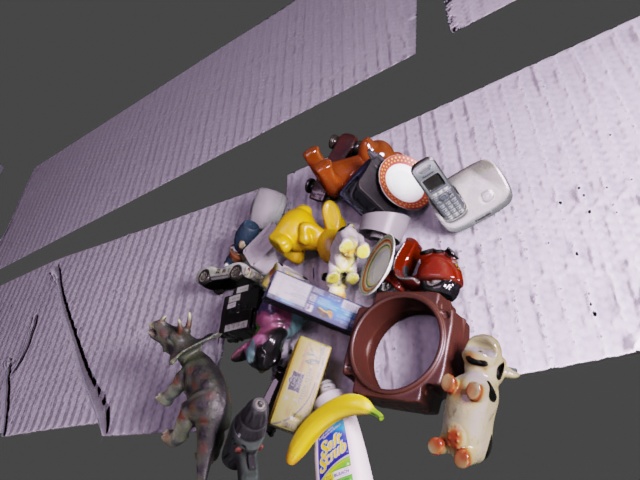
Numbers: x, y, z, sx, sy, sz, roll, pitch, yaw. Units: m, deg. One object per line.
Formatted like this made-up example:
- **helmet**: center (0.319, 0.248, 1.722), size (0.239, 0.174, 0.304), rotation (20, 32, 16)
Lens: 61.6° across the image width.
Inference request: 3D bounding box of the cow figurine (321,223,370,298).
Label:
- **cow figurine**: center (0.042, 0.052, 1.126), size (0.098, 0.068, 0.167), rotation (-107, 32, -57)

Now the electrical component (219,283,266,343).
- **electrical component**: center (-0.172, 0.167, 1.261), size (0.115, 0.058, 0.134), rotation (-15, 51, 30)

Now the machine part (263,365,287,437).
- **machine part**: center (-0.093, 0.321, 1.093), size (0.084, 0.039, 0.139), rotation (3, 63, 51)

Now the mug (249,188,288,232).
- **mug**: center (-0.148, -0.074, 1.405), size (0.110, 0.080, 0.107), rotation (7, 74, 38)

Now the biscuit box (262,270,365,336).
- **biscuit box**: center (-0.009, 0.126, 1.053), size (0.063, 0.203, 0.059), rotation (136, 157, -70)

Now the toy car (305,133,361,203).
- **toy car**: center (0.037, -0.179, 1.346), size (0.089, 0.053, 0.202), rotation (19, 74, 25)

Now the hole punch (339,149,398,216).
- **hole punch**: center (0.119, -0.109, 1.175), size (0.116, 0.142, 0.092), rotation (-55, 13, -29)

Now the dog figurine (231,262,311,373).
- **dog figurine**: center (-0.103, 0.177, 1.158), size (0.219, 0.108, 0.192), rotation (-55, 26, 7)

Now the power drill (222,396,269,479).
- **power drill**: center (-0.125, 0.412, 0.960), size (0.232, 0.086, 0.207), rotation (-58, 43, 50)

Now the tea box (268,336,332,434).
- **tea box**: center (-0.040, 0.279, 1.025), size (0.098, 0.068, 0.169), rotation (115, 174, -66)

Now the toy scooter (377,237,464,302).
- **toy scooter**: center (0.195, 0.051, 1.027), size (0.184, 0.075, 0.135), rotation (-7, 55, 43)

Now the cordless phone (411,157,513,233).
- **cordless phone**: center (0.261, -0.112, 1.009), size (0.147, 0.184, 0.089), rotation (-31, 40, 19)

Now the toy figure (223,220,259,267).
- **toy figure**: center (-0.204, 0.020, 1.377), size (0.058, 0.064, 0.154), rotation (41, 123, 18)

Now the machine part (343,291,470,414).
- **machine part**: center (0.150, 0.193, 0.949), size (0.201, 0.087, 0.201), rotation (-4, 56, 39)

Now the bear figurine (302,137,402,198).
- **bear figurine**: center (0.081, -0.186, 1.240), size (0.196, 0.131, 0.120), rotation (-33, 39, 3)

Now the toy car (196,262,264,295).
- **toy car**: center (-0.228, 0.095, 1.349), size (0.202, 0.073, 0.056), rotation (-10, 54, 35)

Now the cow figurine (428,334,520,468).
- **cow figurine**: center (0.242, 0.242, 0.825), size (0.086, 0.127, 0.195), rotation (4, 77, 43)

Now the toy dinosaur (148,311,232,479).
- **toy dinosaur**: center (-0.248, 0.330, 1.130), size (0.192, 0.131, 0.405), rotation (-56, 48, 24)

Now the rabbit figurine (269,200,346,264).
- **rabbit figurine**: center (-0.003, -0.004, 1.227), size (0.173, 0.121, 0.162), rotation (26, 69, 33)
